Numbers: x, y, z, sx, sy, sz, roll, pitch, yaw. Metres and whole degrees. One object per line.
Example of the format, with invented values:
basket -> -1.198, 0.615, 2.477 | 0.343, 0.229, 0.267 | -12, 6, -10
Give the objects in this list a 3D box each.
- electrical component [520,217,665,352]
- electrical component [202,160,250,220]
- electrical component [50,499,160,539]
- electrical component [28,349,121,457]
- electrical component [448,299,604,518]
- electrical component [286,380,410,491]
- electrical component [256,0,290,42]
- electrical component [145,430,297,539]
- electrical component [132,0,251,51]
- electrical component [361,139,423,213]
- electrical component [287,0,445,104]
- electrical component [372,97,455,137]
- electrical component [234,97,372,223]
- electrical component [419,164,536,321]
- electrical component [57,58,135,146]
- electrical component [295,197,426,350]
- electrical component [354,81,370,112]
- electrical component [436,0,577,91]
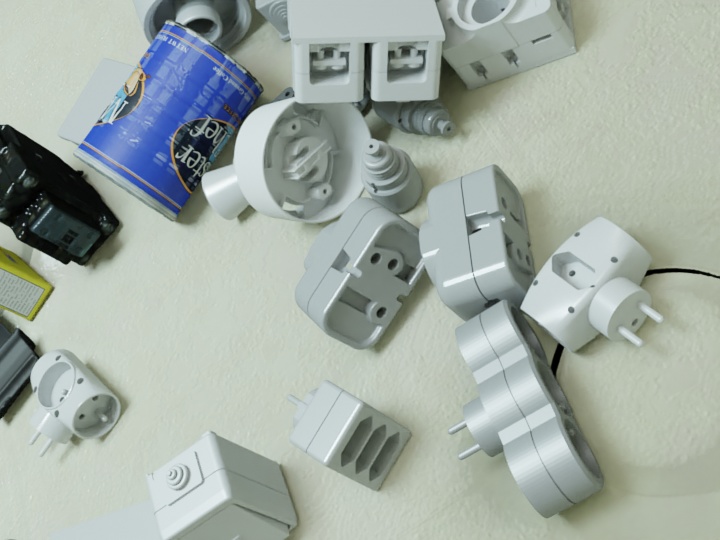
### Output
electrical component -> 0.153, 0.018, 0.667 | 0.077, 0.043, 0.079 | -50, 48, 1
electrical component -> -0.096, -0.073, 0.888 | 0.055, 0.045, 0.045 | -28, 53, 19
electrical component -> -0.156, 0.263, 0.734 | 0.105, 0.060, 0.186 | -22, 55, 23
electrical component -> -0.246, 0.116, 0.888 | 0.077, 0.044, 0.079 | 33, 87, 41
electrical component -> 0.088, 0.091, 0.665 | 0.074, 0.052, 0.138 | -33, 51, 16
electrical component -> -0.019, 0.104, 0.724 | 0.077, 0.066, 0.047 | 26, 82, 41
electrical component -> -0.047, -0.265, 0.958 | 0.100, 0.048, 0.099 | -20, 56, 25
electrical component -> -0.096, 0.157, 0.727 | 0.062, 0.096, 0.061 | -36, 51, 14
electrical component -> -0.151, -0.238, 0.978 | 0.108, 0.108, 0.060 | -28, 59, 19
electrical component -> 0.020, -0.072, 0.790 | 0.040, 0.078, 0.040 | -7, 66, 16
electrical component -> -0.002, -0.195, 0.828 | 0.105, 0.060, 0.186 | -2, 39, -4
electrical component -> 0.043, -0.123, 0.822 | 0.040, 0.040, 0.078 | -51, 49, 0
electrical component -> -0.045, -0.085, 0.827 | 0.064, 0.099, 0.099 | 2, 67, 42
electrical component -> 0.079, -0.016, 0.730 | 0.059, 0.054, 0.095 | -20, 56, 25
electrical component -> -0.224, -0.143, 1.012 | 0.100, 0.048, 0.099 | 22, 79, 40
electrical component -> 0.000, 0.000, 0.767 | 0.095, 0.054, 0.059 | -57, 36, 5
electrical component -> -0.024, -0.151, 0.870 | 0.048, 0.062, 0.048 | -16, 57, 27
electrical component -> 0.106, -0.226, 0.822 | 0.089, 0.062, 0.150 | -16, 57, 27
